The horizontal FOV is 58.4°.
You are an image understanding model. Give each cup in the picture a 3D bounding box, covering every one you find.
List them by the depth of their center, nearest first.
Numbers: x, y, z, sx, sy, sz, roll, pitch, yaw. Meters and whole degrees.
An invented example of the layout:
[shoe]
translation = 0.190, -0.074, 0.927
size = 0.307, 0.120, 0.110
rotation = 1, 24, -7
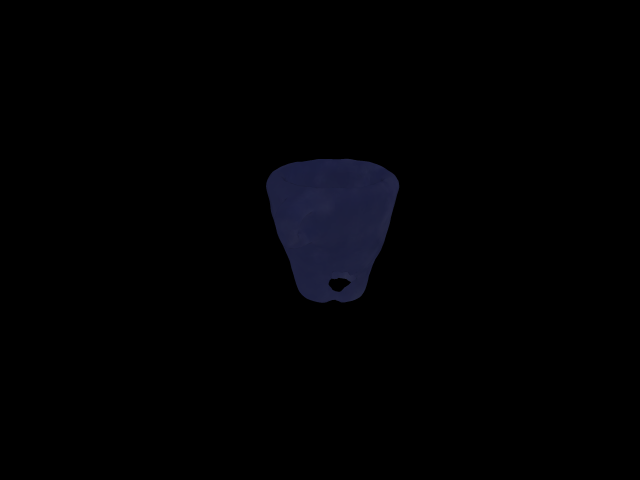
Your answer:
[cup]
translation = 0.004, 0.001, 0.400
size = 0.091, 0.095, 0.118
rotation = 9, 24, 22
